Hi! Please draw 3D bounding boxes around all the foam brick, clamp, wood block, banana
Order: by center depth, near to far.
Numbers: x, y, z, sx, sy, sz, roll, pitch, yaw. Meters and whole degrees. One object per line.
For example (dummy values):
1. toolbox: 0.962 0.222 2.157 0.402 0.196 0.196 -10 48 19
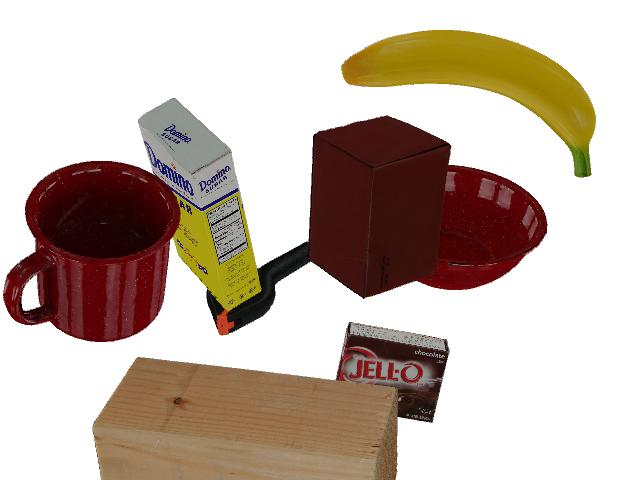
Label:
1. foam brick: 0.029 -0.019 0.559 0.052 0.078 0.051 -17 35 -32
2. banana: 0.115 -0.109 0.742 0.197 0.069 0.037 21 -2 -9
3. wood block: -0.051 0.157 0.794 0.206 0.090 0.090 5 31 13
4. clamp: -0.074 0.046 1.249 0.120 0.039 0.171 -1 40 12

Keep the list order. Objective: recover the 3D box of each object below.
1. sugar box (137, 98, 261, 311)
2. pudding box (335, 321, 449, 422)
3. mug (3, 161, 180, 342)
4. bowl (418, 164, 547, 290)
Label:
1. sugar box: -0.103 -0.028 0.925 0.048 0.176 0.093 -33 51 -18
2. pudding box: 0.076 0.143 1.161 0.113 0.090 0.039 9 23 -3
3. mug: -0.146 0.015 0.668 0.093 0.082 0.117 36 48 23
4. bowl: 0.115 -0.005 0.943 0.162 0.055 0.162 2 35 -2
